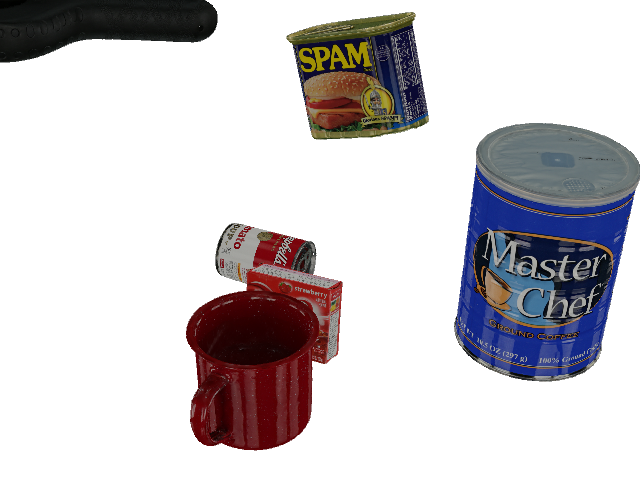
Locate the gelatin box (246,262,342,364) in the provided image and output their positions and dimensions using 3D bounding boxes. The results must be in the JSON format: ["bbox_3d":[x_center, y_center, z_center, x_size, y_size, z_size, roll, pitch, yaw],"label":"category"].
[{"bbox_3d":[-0.026,0.066,0.975,0.089,0.073,0.030,13,20,25],"label":"gelatin box"}]

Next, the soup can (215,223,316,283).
[{"bbox_3d":[-0.065,0.022,1.264,0.102,0.068,0.068,14,5,21],"label":"soup can"}]

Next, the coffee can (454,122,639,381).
[{"bbox_3d":[0.147,0.007,0.708,0.103,0.140,0.103,2,32,-1],"label":"coffee can"}]

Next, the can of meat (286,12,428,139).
[{"bbox_3d":[0.030,-0.126,0.827,0.102,0.084,0.057,2,22,39],"label":"can of meat"}]

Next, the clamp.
[{"bbox_3d":[-0.159,-0.139,0.625,0.171,0.039,0.120,-11,31,-28],"label":"clamp"}]

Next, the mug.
[{"bbox_3d":[-0.053,0.100,0.753,0.093,0.081,0.117,15,35,23],"label":"mug"}]
